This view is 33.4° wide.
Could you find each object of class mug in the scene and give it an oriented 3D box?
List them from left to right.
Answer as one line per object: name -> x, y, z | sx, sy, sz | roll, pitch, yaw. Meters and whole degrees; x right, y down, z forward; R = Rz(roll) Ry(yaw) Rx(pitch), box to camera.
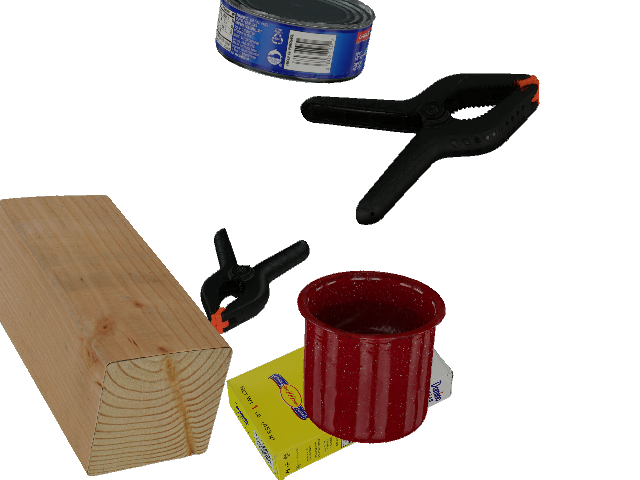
mug -> 0.035, 0.071, 0.693 | 0.093, 0.081, 0.117 | 11, 25, 19

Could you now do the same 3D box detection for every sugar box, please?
sugar box -> 0.017, 0.129, 0.930 | 0.176, 0.048, 0.093 | -25, 51, -17

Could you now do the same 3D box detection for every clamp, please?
clamp -> -0.081, 0.045, 1.250 | 0.120, 0.039, 0.171 | -2, 40, 12
clamp -> 0.098, -0.093, 0.938 | 0.210, 0.164, 0.036 | -14, -42, -1

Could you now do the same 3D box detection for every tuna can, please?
tuna can -> -0.015, -0.116, 0.590 | 0.086, 0.034, 0.086 | 9, 25, -4

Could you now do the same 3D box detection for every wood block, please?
wood block -> -0.155, 0.056, 0.748 | 0.090, 0.091, 0.206 | -4, 32, -35
